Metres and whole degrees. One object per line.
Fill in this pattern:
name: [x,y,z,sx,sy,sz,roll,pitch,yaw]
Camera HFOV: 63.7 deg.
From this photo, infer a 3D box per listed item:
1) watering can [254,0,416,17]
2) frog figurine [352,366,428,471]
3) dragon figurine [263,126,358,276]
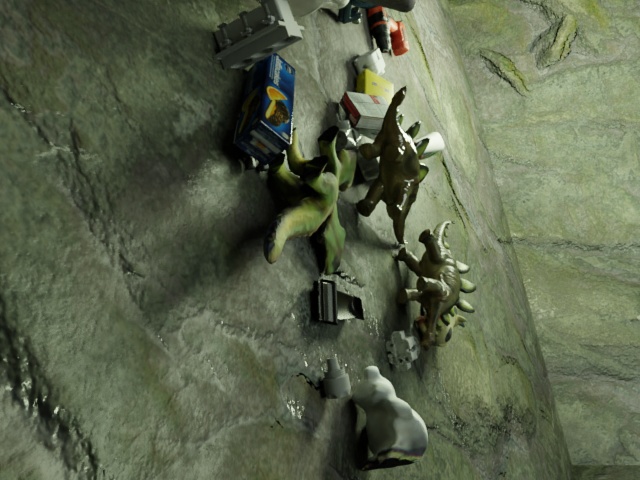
watering can: [-0.035,-0.402,0.780,0.224,0.351,0.103,6,107,-41]
frog figurine: [0.118,0.303,0.895,0.134,0.123,0.163,94,-7,-55]
dragon figurine: [0.003,-0.044,0.865,0.420,0.122,0.238,-72,147,-43]
